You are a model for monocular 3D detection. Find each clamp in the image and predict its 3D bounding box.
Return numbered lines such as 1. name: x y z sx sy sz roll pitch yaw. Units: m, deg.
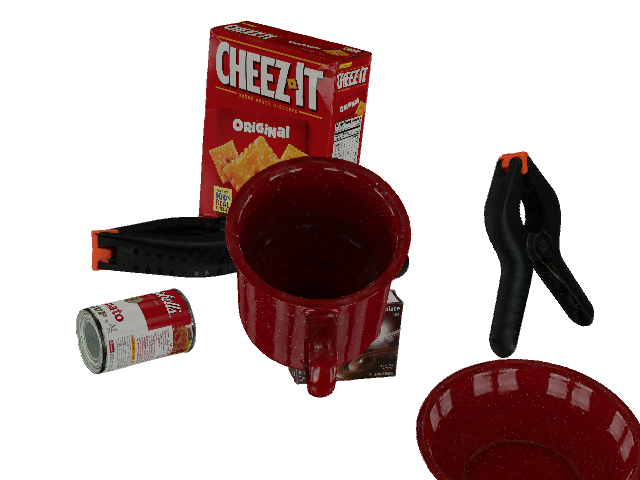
1. clamp: -0.052 0.004 0.751 0.209 0.036 0.165 -5 14 -26
2. clamp: 0.172 0.014 0.908 0.120 0.171 0.039 -26 10 -40

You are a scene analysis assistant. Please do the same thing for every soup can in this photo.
1. soup can: -0.186 0.091 1.075 0.102 0.068 0.069 -12 6 -33

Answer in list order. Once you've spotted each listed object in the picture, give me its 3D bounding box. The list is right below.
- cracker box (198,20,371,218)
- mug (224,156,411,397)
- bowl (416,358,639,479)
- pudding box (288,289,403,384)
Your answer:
1. cracker box: -0.043 -0.105 1.116 0.164 0.214 0.071 20 27 29
2. mug: -0.002 0.026 0.557 0.093 0.117 0.081 -3 -34 -6
3. bowl: 0.149 0.158 0.772 0.162 0.055 0.162 -1 35 0
4. pudding box: 0.026 0.099 1.113 0.113 0.090 0.039 -4 26 -16
